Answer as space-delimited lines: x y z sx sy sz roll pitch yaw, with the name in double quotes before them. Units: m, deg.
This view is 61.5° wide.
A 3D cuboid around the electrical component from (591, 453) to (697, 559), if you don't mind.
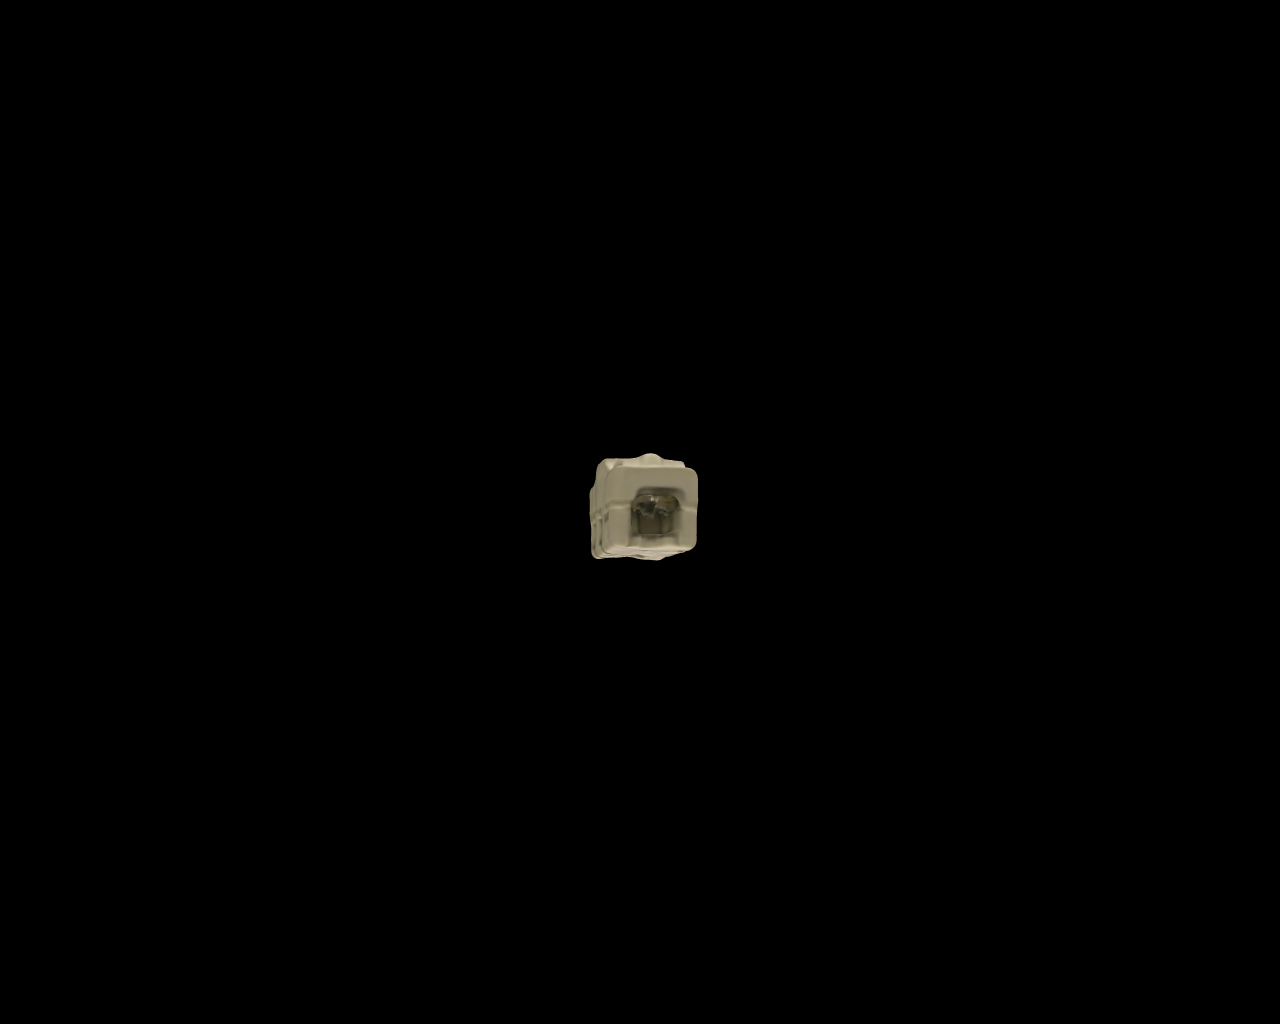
"electrical component" 0.001 -0.003 0.650 0.050 0.055 0.089 1 -7 -11
